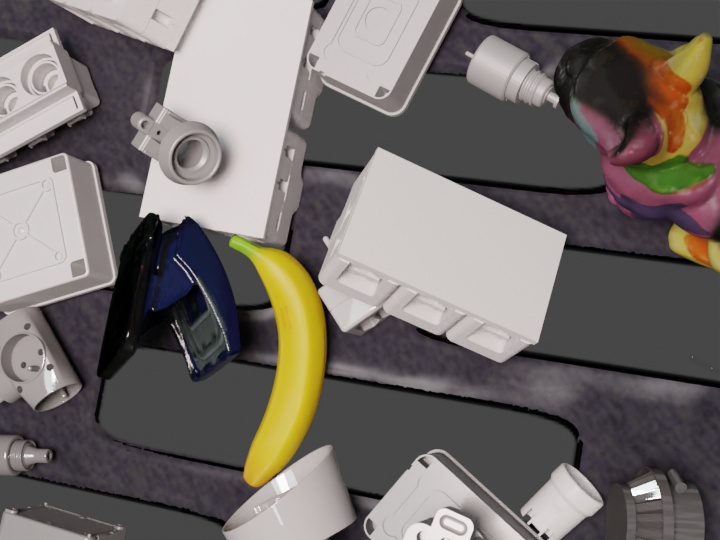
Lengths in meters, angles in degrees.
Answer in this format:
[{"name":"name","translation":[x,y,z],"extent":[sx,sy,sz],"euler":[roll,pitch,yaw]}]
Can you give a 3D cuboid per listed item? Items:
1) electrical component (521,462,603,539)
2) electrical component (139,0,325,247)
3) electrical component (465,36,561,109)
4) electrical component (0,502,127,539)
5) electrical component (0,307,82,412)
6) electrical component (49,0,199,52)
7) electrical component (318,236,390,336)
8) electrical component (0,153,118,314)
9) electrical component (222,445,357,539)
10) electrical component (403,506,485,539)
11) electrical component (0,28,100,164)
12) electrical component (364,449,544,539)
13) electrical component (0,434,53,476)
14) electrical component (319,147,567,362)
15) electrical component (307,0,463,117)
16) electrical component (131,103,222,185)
[{"name":"electrical component","translation":[0.143,0.167,0.764],"extent":[0.046,0.040,0.040],"euler":[-47,74,12]},{"name":"electrical component","translation":[-0.096,-0.120,0.857],"extent":[0.105,0.060,0.186],"euler":[10,86,17]},{"name":"electrical component","translation":[0.117,-0.145,0.809],"extent":[0.078,0.040,0.040],"euler":[33,93,17]},{"name":"electrical component","translation":[-0.246,0.225,0.855],"extent":[0.096,0.062,0.061],"euler":[12,86,17]},{"name":"electrical component","translation":[-0.282,0.084,0.892],"extent":[0.079,0.044,0.077],"euler":[-36,75,9]},{"name":"electrical component","translation":[-0.189,-0.240,0.862],"extent":[0.150,0.062,0.089],"euler":[28,91,48]},{"name":"electrical component","translation":[0.000,0.000,0.821],"extent":[0.066,0.047,0.076],"euler":[-35,75,9]},{"name":"electrical component","translation":[-0.268,-0.029,0.896],"extent":[0.109,0.056,0.108],"euler":[-16,79,14]},{"name":"electrical component","translation":[-0.052,0.177,0.790],"extent":[0.099,0.099,0.064],"euler":[-27,83,11]},{"name":"electrical component","translation":[0.056,0.195,0.713],"extent":[0.058,0.057,0.078],"euler":[21,89,17]},{"name":"electrical component","translation":[-0.290,-0.138,0.913],"extent":[0.121,0.063,0.078],"euler":[-26,77,12]},{"name":"electrical component","translation":[0.070,0.192,0.772],"extent":[0.113,0.057,0.078],"euler":[41,95,17]},{"name":"electrical component","translation":[-0.285,0.153,0.890],"extent":[0.061,0.035,0.035],"euler":[-1,83,14]},{"name":"electrical component","translation":[0.057,-0.007,0.761],"extent":[0.150,0.061,0.089],"euler":[24,64,-8]},{"name":"electrical component","translation":[0.021,-0.185,0.833],"extent":[0.078,0.057,0.113],"euler":[28,91,17]},{"name":"electrical component","translation":[-0.132,-0.091,0.795],"extent":[0.048,0.066,0.055],"euler":[-57,40,3]}]
